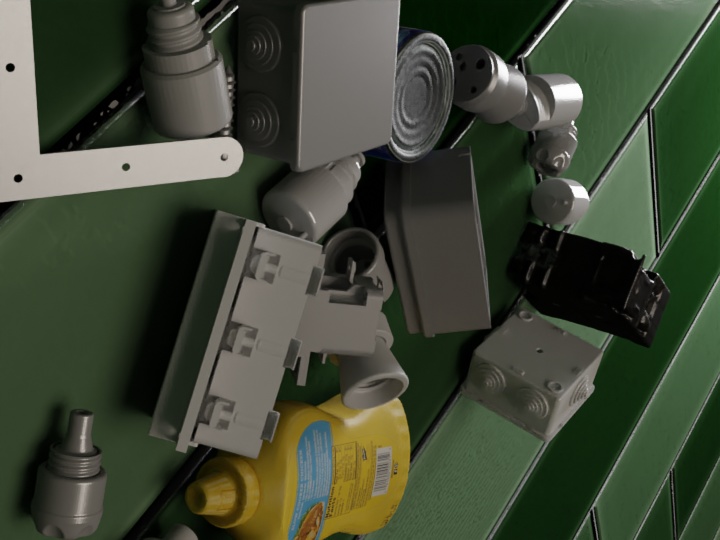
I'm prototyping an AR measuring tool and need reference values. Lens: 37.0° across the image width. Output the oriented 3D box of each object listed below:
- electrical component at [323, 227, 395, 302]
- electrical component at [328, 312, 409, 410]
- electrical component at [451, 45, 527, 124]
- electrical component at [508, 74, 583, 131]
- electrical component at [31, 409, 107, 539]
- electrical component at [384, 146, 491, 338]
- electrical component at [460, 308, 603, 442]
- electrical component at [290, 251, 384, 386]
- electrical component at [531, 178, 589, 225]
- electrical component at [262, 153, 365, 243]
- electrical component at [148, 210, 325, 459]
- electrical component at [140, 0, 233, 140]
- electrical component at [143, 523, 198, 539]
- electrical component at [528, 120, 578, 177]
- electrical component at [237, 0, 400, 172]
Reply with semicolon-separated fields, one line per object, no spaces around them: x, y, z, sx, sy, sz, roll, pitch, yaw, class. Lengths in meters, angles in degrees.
0.000;0.000;0.698;0.040;0.040;0.046;-61;152;-17;electrical component
0.002;0.056;0.694;0.045;0.055;0.045;-14;148;-9;electrical component
0.087;-0.131;0.760;0.055;0.045;0.045;13;94;-58;electrical component
0.137;-0.130;0.838;0.081;0.043;0.043;-16;118;-53;electrical component
-0.143;0.100;0.534;0.035;0.035;0.061;0;103;-57;electrical component
0.053;-0.018;0.726;0.078;0.057;0.113;-86;167;-49;electrical component
0.146;0.085;0.907;0.100;0.100;0.048;-36;146;-44;electrical component
-0.021;0.026;0.646;0.064;0.042;0.081;6;104;-14;electrical component
0.181;-0.059;0.942;0.078;0.040;0.040;-3;107;-57;electrical component
-0.024;-0.046;0.637;0.078;0.040;0.040;-46;139;-36;electrical component
-0.065;0.035;0.580;0.079;0.063;0.121;-156;-97;-81;electrical component
-0.086;-0.099;0.516;0.040;0.040;0.078;-41;137;-40;electrical component
-0.115;0.170;0.602;0.062;0.048;0.048;-50;142;-42;electrical component
0.166;-0.110;0.901;0.061;0.035;0.035;-62;147;-19;electrical component
-0.024;-0.109;0.598;0.100;0.048;0.099;-25;125;-49;electrical component
